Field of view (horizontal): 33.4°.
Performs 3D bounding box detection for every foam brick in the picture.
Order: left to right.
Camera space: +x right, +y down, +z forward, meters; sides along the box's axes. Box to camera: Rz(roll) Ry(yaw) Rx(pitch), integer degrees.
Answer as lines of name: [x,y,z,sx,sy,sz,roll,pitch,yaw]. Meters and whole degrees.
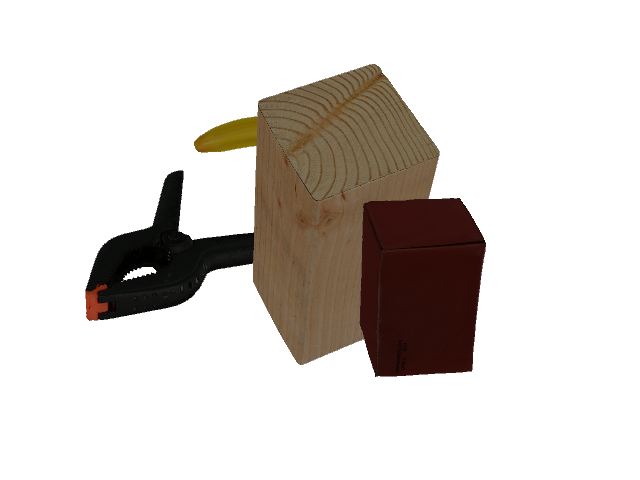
foam brick: [0.050,0.023,0.542,0.053,0.078,0.051,-2,31,-7]

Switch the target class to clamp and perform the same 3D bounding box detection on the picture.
clamp: [-0.132,0.005,0.928,0.165,0.036,0.209,29,41,31]

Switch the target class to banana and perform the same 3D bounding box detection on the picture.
banana: [-0.055,-0.127,1.307,0.198,0.037,0.069,7,39,17]

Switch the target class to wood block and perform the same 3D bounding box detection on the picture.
wood block: [0.010,-0.011,0.754,0.090,0.090,0.206,-20,-31,-17]
